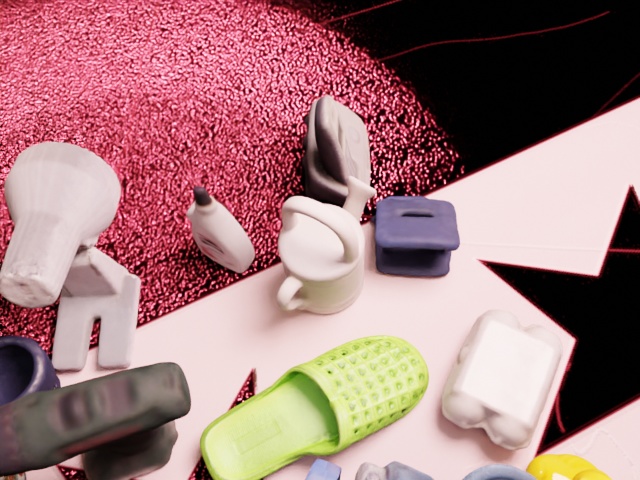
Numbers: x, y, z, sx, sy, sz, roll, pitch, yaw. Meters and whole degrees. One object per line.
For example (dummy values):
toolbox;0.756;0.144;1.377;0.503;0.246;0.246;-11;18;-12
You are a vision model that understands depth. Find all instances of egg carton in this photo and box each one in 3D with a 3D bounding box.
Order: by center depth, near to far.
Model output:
egg carton;0.206;0.155;0.652;0.107;0.069;0.150;24;67;14

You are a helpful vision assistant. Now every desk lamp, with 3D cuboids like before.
desk lamp;-0.285;0.025;0.660;0.118;0.214;0.203;-5;63;1

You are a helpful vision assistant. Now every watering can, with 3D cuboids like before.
watering can;0.004;0.001;0.669;0.100;0.194;0.173;9;64;8

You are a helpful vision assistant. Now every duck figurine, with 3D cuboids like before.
duck figurine;0.269;0.259;0.588;0.104;0.086;0.077;22;67;13

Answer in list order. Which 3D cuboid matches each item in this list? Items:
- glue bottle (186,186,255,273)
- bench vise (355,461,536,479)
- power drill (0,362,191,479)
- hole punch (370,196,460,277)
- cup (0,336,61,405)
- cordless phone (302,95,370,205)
glue bottle;-0.128;-0.018;0.697;0.078;0.173;0.037;24;67;14
bench vise;0.133;0.264;0.517;0.207;0.220;0.121;2;64;4
power drill;-0.233;0.197;0.575;0.230;0.208;0.075;-21;64;-7
hole punch;0.119;-0.015;0.729;0.108;0.091;0.101;2;64;4
cup;-0.333;0.175;0.654;0.092;0.095;0.117;-37;67;-15
cordless phone;0.020;-0.143;0.745;0.094;0.185;0.147;-3;63;2
